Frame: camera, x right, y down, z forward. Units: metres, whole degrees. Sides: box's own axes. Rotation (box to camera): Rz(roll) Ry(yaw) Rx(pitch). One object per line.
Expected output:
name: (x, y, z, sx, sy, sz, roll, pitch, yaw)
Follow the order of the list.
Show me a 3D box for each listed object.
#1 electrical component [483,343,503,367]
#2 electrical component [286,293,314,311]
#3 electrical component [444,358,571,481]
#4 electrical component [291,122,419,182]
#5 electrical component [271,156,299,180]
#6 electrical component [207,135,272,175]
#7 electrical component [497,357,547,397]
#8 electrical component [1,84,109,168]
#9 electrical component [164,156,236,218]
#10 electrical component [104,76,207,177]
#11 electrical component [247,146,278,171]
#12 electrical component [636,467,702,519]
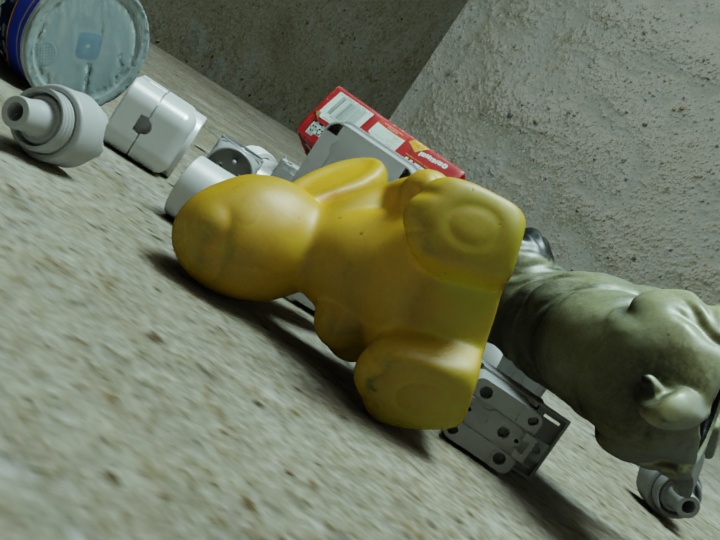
electrical component: (0.065, 0.052, 0.773, 0.077, 0.044, 0.079, 33, 6, -12)
electrical component: (-0.016, -0.005, 0.716, 0.062, 0.061, 0.096, 32, 6, -15)
electrical component: (0.074, 0.081, 0.602, 0.081, 0.042, 0.064, 34, 5, 3)
electrical component: (-0.015, -0.046, 0.801, 0.078, 0.113, 0.057, 34, 9, 4)
electrical component: (-0.045, -0.047, 0.894, 0.062, 0.061, 0.096, 37, 7, 24)
electrical component: (-0.098, -0.078, 0.934, 0.079, 0.044, 0.077, 33, 6, -8)
electrical component: (0.109, 0.051, 0.861, 0.113, 0.078, 0.057, 36, 9, 17)
electrical component: (-0.168, -0.080, 0.582, 0.043, 0.043, 0.062, 36, 7, 16)
electrical component: (-0.078, -0.034, 0.698, 0.077, 0.043, 0.079, 34, 6, 2)
electrical component: (-0.158, -0.110, 0.828, 0.059, 0.053, 0.095, 33, 6, -12)
electrical component: (-0.096, -0.093, 1.056, 0.055, 0.045, 0.045, 38, 8, 40)
electrical component: (0.231, 0.162, 0.792, 0.043, 0.043, 0.062, 33, 7, -8)
